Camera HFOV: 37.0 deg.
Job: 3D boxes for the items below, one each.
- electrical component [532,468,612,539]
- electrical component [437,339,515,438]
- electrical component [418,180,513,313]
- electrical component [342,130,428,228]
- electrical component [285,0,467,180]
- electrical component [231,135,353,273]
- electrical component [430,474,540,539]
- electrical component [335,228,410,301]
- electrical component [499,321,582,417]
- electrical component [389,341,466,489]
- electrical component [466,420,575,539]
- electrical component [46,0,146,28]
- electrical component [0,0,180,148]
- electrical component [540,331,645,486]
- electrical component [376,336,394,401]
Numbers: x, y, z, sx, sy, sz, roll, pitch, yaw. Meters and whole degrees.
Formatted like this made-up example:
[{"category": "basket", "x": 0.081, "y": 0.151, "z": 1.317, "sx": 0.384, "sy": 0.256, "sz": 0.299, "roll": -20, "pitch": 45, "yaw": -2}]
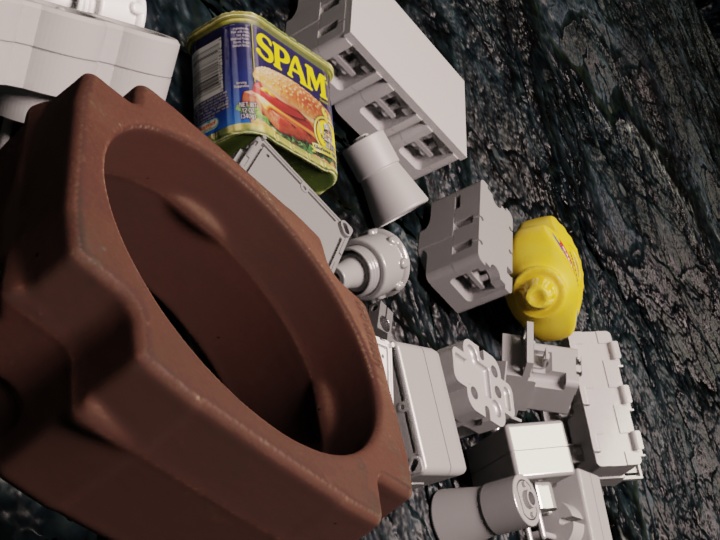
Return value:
[{"category": "electrical component", "x": 0.154, "y": 0.196, "z": 0.819, "sx": 0.076, "sy": 0.047, "sz": 0.083, "roll": 27, "pitch": 47, "yaw": -48}, {"category": "electrical component", "x": 0.061, "y": 0.085, "z": 0.735, "sx": 0.078, "sy": 0.057, "sz": 0.058, "roll": 36, "pitch": 41, "yaw": -43}, {"category": "electrical component", "x": 0.083, "y": -0.017, "z": 0.847, "sx": 0.050, "sy": 0.056, "sz": 0.089, "roll": 46, "pitch": 35, "yaw": -33}, {"category": "electrical component", "x": 0.016, "y": -0.069, "z": 0.789, "sx": 0.065, "sy": 0.044, "sz": 0.044, "roll": 61, "pitch": 29, "yaw": 1}, {"category": "electrical component", "x": 0.015, "y": -0.148, "z": 0.821, "sx": 0.150, "sy": 0.062, "sz": 0.089, "roll": 41, "pitch": 38, "yaw": -38}, {"category": "electrical component", "x": -0.062, "y": -0.025, "z": 0.614, "sx": 0.096, "sy": 0.061, "sz": 0.061, "roll": 47, "pitch": 34, "yaw": -18}, {"category": "electrical component", "x": 0.085, "y": 0.159, "z": 0.713, "sx": 0.044, "sy": 0.065, "sz": 0.044, "roll": 38, "pitch": 40, "yaw": -41}, {"category": "electrical component", "x": 0.000, "y": 0.000, "z": 0.711, "sx": 0.062, "sy": 0.048, "sz": 0.048, "roll": -20, "pitch": 87, "yaw": -54}, {"category": "electrical component", "x": 0.138, "y": 0.084, "z": 0.844, "sx": 0.081, "sy": 0.064, "sz": 0.042, "roll": 97, "pitch": 0, "yaw": -47}, {"category": "electrical component", "x": 0.020, "y": 0.087, "z": 0.660, "sx": 0.061, "sy": 0.062, "sz": 0.096, "roll": 16, "pitch": 56, "yaw": -54}, {"category": "electrical component", "x": 0.116, "y": 0.152, "z": 0.754, "sx": 0.047, "sy": 0.065, "sz": 0.076, "roll": -1, "pitch": 66, "yaw": -22}, {"category": "electrical component", "x": -0.148, "y": -0.139, "z": 0.566, "sx": 0.062, "sy": 0.048, "sz": 0.048, "roll": 6, "pitch": 65, "yaw": -50}, {"category": "electrical component", "x": -0.153, "y": -0.089, "z": 0.510, "sx": 0.138, "sy": 0.052, "sz": 0.073, "roll": 4, "pitch": 107, "yaw": -49}, {"category": "electrical component", "x": 0.197, "y": 0.117, "z": 0.917, "sx": 0.079, "sy": 0.063, "sz": 0.121, "roll": 0, "pitch": 63, "yaw": -15}, {"category": "electrical component", "x": -0.021, "y": 0.084, "z": 0.604, "sx": 0.062, "sy": 0.061, "sz": 0.096, "roll": 25, "pitch": 57, "yaw": -50}]
